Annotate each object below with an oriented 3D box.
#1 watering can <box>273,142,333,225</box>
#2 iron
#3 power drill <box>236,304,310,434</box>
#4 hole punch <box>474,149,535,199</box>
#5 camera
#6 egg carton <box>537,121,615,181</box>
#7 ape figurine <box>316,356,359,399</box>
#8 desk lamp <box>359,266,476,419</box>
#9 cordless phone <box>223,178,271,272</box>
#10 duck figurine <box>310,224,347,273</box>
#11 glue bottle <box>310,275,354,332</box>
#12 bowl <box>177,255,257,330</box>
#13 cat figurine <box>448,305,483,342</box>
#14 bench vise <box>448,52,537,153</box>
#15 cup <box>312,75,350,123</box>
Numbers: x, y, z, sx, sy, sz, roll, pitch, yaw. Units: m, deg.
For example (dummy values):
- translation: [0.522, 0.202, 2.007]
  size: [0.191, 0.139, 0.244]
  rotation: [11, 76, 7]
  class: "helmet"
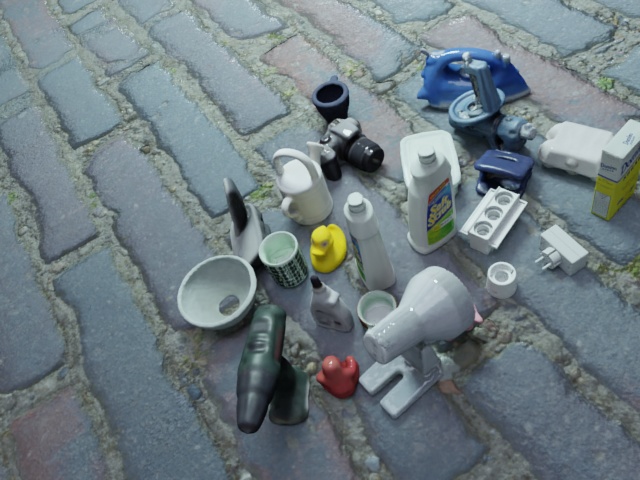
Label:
- translation: [-0.041, -0.132, 1.222]
  size: [0.100, 0.194, 0.173]
  rotation: [-6, 55, 12]
  class: "watering can"
- translation: [0.353, -0.390, 1.322]
  size: [0.257, 0.142, 0.118]
  rotation: [2, 57, 17]
  class: "iron"
- translation: [-0.079, 0.237, 0.967]
  size: [0.075, 0.209, 0.229]
  rotation: [-7, 55, 12]
  class: "power drill"
- translation: [0.377, -0.147, 1.178]
  size: [0.108, 0.091, 0.101]
  rotation: [18, 63, 26]
  class: "hole punch"
- translation: [0.066, -0.204, 1.300]
  size: [0.143, 0.101, 0.136]
  rotation: [-44, 56, -15]
  class: "camera"
- translation: [0.529, -0.181, 1.172]
  size: [0.149, 0.069, 0.107]
  rotation: [22, 65, 28]
  class: "egg carton"
- translation: [0.029, 0.234, 1.011]
  size: [0.077, 0.092, 0.076]
  rotation: [-12, 54, 8]
  class: "ape figurine"
- translation: [0.154, 0.168, 0.946]
  size: [0.203, 0.214, 0.117]
  rotation: [-40, 55, -13]
  class: "desk lamp"
- translation: [-0.164, -0.030, 1.191]
  size: [0.094, 0.185, 0.147]
  rotation: [-23, 53, 0]
  class: "cordless phone"
- translation: [0.011, 0.004, 1.180]
  size: [0.077, 0.086, 0.104]
  rotation: [10, 59, 22]
  class: "duck figurine"
- translation: [0.010, 0.112, 1.050]
  size: [0.078, 0.173, 0.037]
  rotation: [12, 60, 23]
  class: "glue bottle"
- translation: [-0.199, 0.118, 1.167]
  size: [0.167, 0.075, 0.167]
  rotation: [-7, 54, 11]
  class: "bowl"
- translation: [0.232, 0.119, 1.017]
  size: [0.067, 0.118, 0.127]
  rotation: [-29, 53, -5]
  class: "cat figurine"
- translation: [0.363, -0.289, 1.200]
  size: [0.206, 0.220, 0.121]
  rotation: [18, 63, 26]
  class: "bench vise"
- translation: [0.035, -0.336, 1.404]
  size: [0.091, 0.095, 0.118]
  rotation: [-1, 56, 16]
  class: "cup"
